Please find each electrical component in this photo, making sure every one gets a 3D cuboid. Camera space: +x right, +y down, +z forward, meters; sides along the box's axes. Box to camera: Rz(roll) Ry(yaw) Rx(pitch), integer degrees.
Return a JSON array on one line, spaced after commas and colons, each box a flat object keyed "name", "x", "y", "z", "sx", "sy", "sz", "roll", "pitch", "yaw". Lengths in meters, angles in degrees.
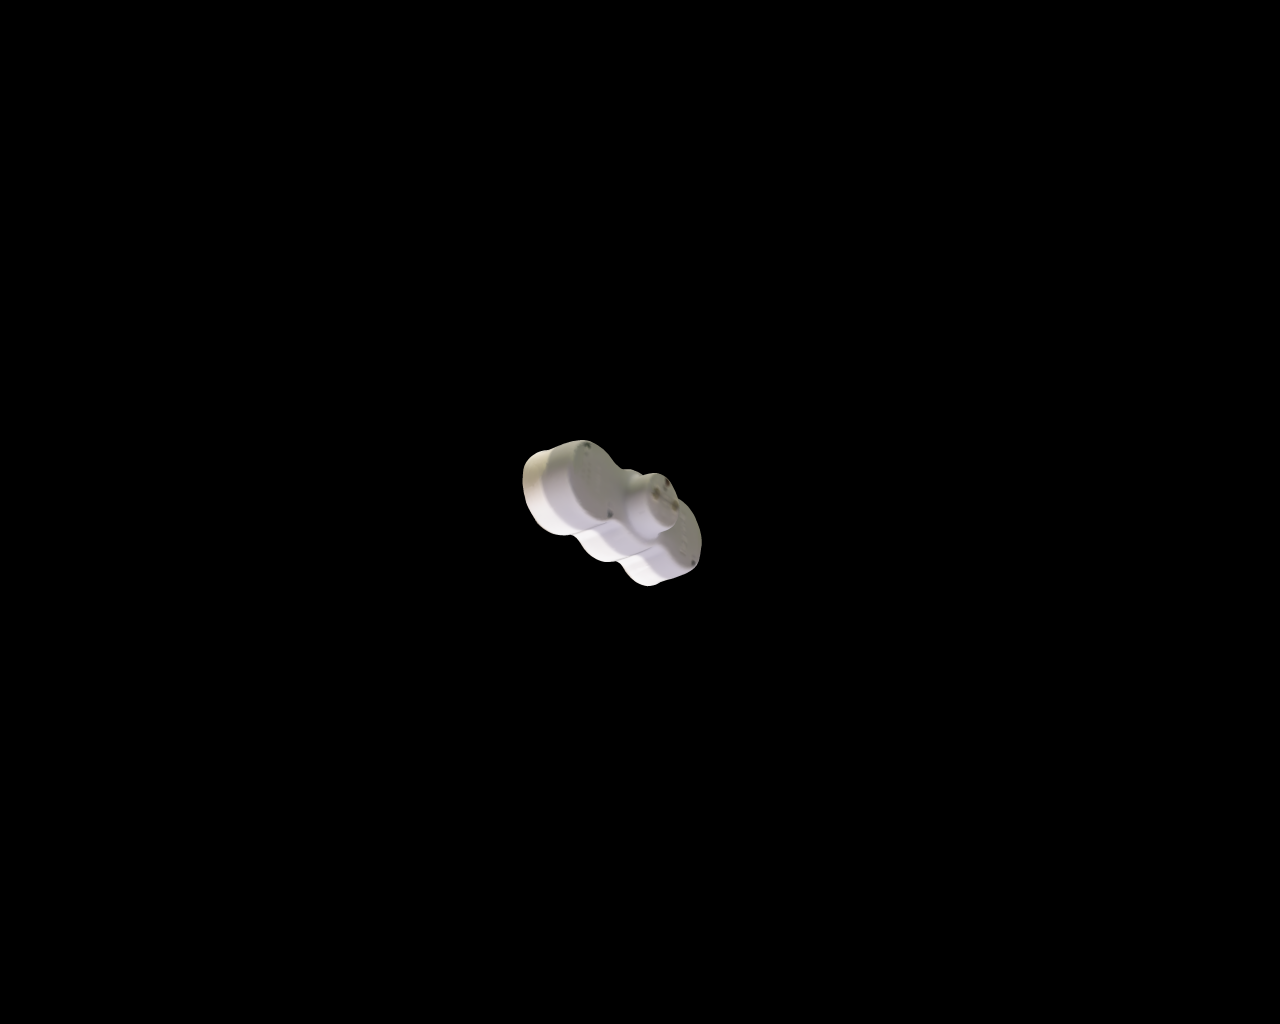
[{"name": "electrical component", "x": 0.001, "y": -0.003, "z": 0.650, "sx": 0.073, "sy": 0.052, "sz": 0.138, "roll": -19, "pitch": -34, "yaw": 31}]
